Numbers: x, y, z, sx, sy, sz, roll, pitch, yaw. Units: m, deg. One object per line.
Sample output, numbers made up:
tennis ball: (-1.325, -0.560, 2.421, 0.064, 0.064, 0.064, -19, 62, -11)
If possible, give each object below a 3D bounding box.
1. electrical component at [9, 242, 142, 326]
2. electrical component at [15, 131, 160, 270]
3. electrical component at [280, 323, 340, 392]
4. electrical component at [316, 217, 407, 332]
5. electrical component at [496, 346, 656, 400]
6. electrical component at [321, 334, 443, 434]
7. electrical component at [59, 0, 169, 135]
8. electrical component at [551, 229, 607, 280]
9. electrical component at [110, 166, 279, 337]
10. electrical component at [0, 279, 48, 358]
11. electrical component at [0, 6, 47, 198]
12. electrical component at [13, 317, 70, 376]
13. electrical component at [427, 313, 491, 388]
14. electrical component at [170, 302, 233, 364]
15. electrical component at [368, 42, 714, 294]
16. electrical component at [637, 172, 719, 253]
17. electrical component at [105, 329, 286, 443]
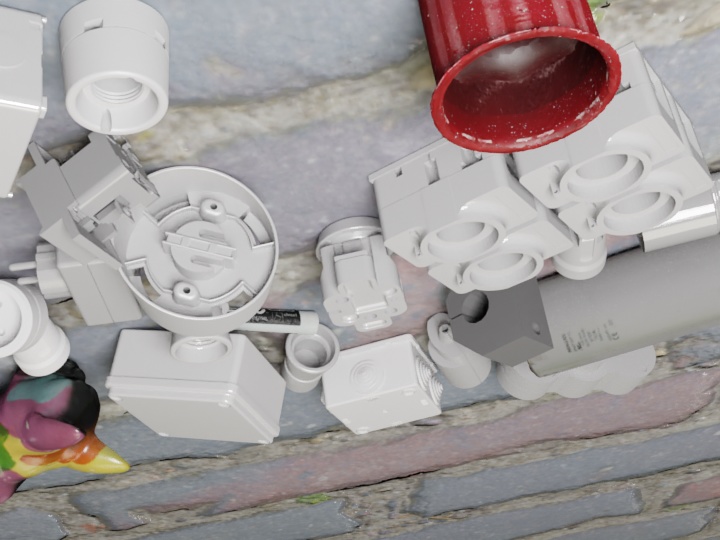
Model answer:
electrical component: (-0.188, -0.002, 0.700, 0.076, 0.047, 0.083, -7, 151, -4)
electrical component: (-0.153, -0.045, 0.614, 0.064, 0.081, 0.042, -37, 147, 3)
electrical component: (-0.045, 0.075, 0.887, 0.044, 0.044, 0.065, -1, 155, -15)
electrical component: (0.000, 0.000, 0.748, 0.058, 0.057, 0.078, -12, 151, 6)
electrical component: (0.195, 0.074, 0.941, 0.138, 0.052, 0.073, -2, 150, -14)
electrical component: (0.019, 0.103, 0.946, 0.100, 0.048, 0.099, -16, 151, 13)
electrical component: (-0.123, -0.101, 0.542, 0.055, 0.047, 0.055, -7, 151, -4)
electrical component: (0.159, -0.022, 0.776, 0.040, 0.040, 0.046, -9, 145, 0)
electrical component: (-0.100, -0.010, 0.664, 0.099, 0.099, 0.064, -5, 157, -7)
electrical component: (-0.283, 0.037, 0.737, 0.138, 0.052, 0.073, -7, -179, 0)
electrical component: (-0.199, -0.082, 0.539, 0.061, 0.061, 0.096, 8, 147, -28)
electrical component: (-0.239, 0.050, 0.786, 0.040, 0.040, 0.046, -10, 145, 2)
electrical component: (0.081, 0.065, 0.901, 0.043, 0.043, 0.081, -16, 150, 12)
electrical component: (-0.116, 0.034, 0.776, 0.045, 0.055, 0.045, -7, 151, -4)
electrical component: (0.115, -0.053, 0.684, 0.186, 0.060, 0.105, -25, 147, 26)
electrical component: (0.234, -0.043, 0.754, 0.081, 0.043, 0.043, -14, 151, 9)
electrical component: (-0.127, 0.092, 0.851, 0.109, 0.056, 0.108, 1, 154, 17)
